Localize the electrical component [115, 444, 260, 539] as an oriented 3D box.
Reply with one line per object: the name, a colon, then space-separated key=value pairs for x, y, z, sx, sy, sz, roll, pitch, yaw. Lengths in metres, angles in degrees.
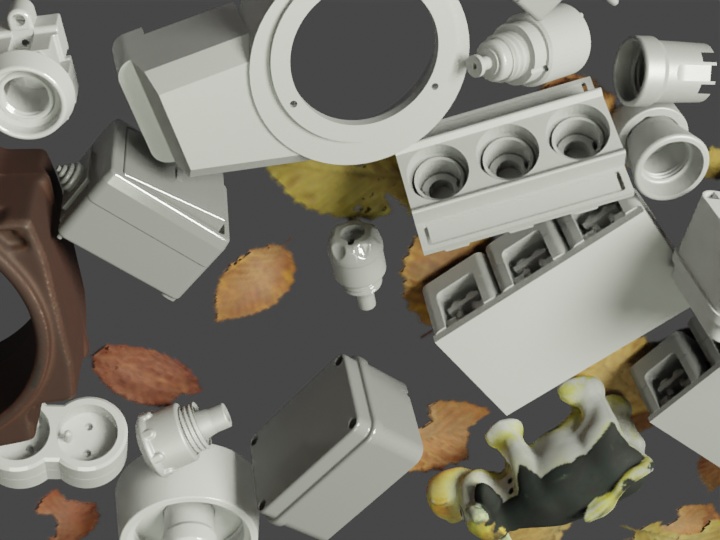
electrical component: x=-0.125 y=0.185 z=0.784 sx=0.108 sy=0.060 sz=0.108 roll=-5 pitch=128 yaw=-6

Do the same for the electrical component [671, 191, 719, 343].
electrical component: x=0.246 y=0.003 z=0.616 sx=0.113 sy=0.078 sz=0.057 roll=6 pitch=123 yaw=-12

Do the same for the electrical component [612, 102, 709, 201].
electrical component: x=0.176 y=-0.074 z=0.639 sx=0.045 sy=0.055 sz=0.045 roll=-5 pitch=128 yaw=-6

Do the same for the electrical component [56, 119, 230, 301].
electrical component: x=-0.125 y=-0.040 z=0.611 sx=0.096 sy=0.061 sz=0.061 roll=32 pitch=116 yaw=-29

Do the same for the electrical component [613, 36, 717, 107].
electrical component: x=0.176 y=-0.114 z=0.619 sx=0.046 sy=0.040 sz=0.040 roll=-2 pitch=128 yaw=-15

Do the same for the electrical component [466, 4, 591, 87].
electrical component: x=0.090 y=-0.119 z=0.584 sx=0.078 sy=0.040 sz=0.040 roll=-23 pitch=135 yaw=-33

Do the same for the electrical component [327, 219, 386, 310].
electrical component: x=0.000 y=0.000 z=0.680 sx=0.035 sy=0.035 sz=0.061 roll=-12 pitch=130 yaw=0

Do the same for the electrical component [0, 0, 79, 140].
electrical component: x=-0.172 y=-0.100 z=0.562 sx=0.048 sy=0.055 sz=0.066 roll=-8 pitch=128 yaw=-3

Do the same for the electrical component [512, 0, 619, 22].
electrical component: x=0.118 y=-0.168 z=0.562 sx=0.076 sy=0.047 sz=0.083 roll=33 pitch=116 yaw=-29

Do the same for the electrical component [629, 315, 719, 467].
electrical component: x=0.298 y=0.095 z=0.785 sx=0.186 sy=0.060 sz=0.105 roll=32 pitch=116 yaw=-29

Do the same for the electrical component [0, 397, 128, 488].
electrical component: x=-0.228 y=0.122 z=0.727 sx=0.138 sy=0.052 sz=0.073 roll=3 pitch=151 yaw=-11

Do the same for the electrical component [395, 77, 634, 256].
electrical component: x=0.087 y=-0.056 z=0.629 sx=0.121 sy=0.078 sz=0.063 roll=-16 pitch=156 yaw=3

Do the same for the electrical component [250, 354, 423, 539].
electrical component: x=-0.019 y=0.122 z=0.743 sx=0.057 sy=0.078 sz=0.113 roll=31 pitch=117 yaw=-31

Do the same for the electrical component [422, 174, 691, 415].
electrical component: x=0.127 y=0.013 z=0.693 sx=0.150 sy=0.061 sz=0.089 roll=-34 pitch=125 yaw=16

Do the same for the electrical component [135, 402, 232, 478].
electrical component: x=-0.120 y=0.111 z=0.740 sx=0.062 sy=0.048 sz=0.048 roll=-23 pitch=128 yaw=0
